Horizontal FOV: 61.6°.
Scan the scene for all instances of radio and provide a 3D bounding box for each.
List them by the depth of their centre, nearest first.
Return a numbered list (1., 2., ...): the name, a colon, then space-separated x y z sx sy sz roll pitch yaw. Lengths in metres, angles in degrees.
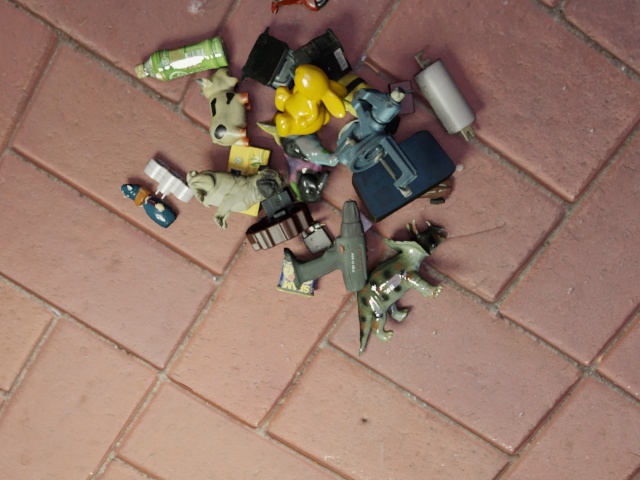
1. radio: 0.195 -0.154 1.293 0.230 0.073 0.131 -31 83 -3

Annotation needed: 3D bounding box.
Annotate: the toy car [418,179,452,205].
1. toy car: 0.231 -0.130 1.351 0.202 0.053 0.089 0 100 3

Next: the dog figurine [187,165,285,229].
1. dog figurine: -0.200 -0.139 1.281 0.190 0.121 0.172 -39 101 -3

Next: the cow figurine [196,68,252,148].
1. cow figurine: -0.230 -0.320 1.289 0.127 0.085 0.195 -1 77 -2

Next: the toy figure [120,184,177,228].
1. toy figure: -0.441 -0.093 1.379 0.154 0.058 0.064 42 116 -9

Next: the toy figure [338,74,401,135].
1. toy figure: 0.113 -0.321 1.276 0.180 0.082 0.089 37 92 19

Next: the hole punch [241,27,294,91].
1. hole punch: -0.109 -0.418 1.284 0.116 0.092 0.142 37 107 32

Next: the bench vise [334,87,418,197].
1. bench vise: 0.142 -0.206 1.169 0.223 0.129 0.241 -41 71 26

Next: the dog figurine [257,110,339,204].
1. dog figurine: -0.064 -0.212 1.314 0.219 0.108 0.191 29 98 0

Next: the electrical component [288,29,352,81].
1. electrical component: -0.004 -0.408 1.256 0.134 0.114 0.058 -33 62 5

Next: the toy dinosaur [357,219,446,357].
1. toy dinosaur: 0.175 0.123 1.385 0.192 0.131 0.405 45 105 5

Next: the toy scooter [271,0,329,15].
1. toy scooter: -0.073 -0.599 1.240 0.135 0.075 0.183 -28 106 9

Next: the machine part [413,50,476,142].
1. machine part: 0.299 -0.341 1.284 0.079 0.079 0.243 -34 101 9

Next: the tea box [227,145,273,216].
1. tea box: -0.184 -0.154 1.351 0.098 0.068 0.169 11 104 -1

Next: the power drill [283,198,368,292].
1. power drill: 0.017 0.028 1.335 0.207 0.086 0.231 -16 104 -5

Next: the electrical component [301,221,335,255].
1. electrical component: -0.003 -0.003 1.392 0.078 0.045 0.102 -26 101 6

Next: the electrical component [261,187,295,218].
1. electrical component: -0.105 -0.090 1.337 0.075 0.119 0.047 -24 102 10

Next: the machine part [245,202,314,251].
1. machine part: -0.099 -0.032 1.327 0.179 0.179 0.056 -23 103 7

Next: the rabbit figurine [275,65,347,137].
1. rabbit figurine: -0.020 -0.313 1.197 0.162 0.173 0.122 9 60 -5
